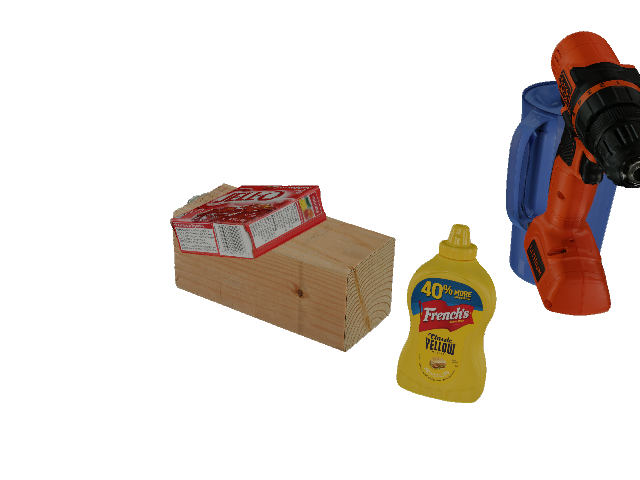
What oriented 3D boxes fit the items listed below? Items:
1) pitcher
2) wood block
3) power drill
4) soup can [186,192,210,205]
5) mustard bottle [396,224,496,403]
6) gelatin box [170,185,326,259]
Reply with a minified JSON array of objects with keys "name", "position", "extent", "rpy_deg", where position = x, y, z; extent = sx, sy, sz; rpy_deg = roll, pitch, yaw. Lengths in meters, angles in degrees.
[{"name":"pitcher","position":[0.292,-0.063,1.306],"extent":[0.149,0.243,0.145],"rpy_deg":[4,27,2]},{"name":"wood block","position":[-0.039,0.023,1.062],"extent":[0.206,0.091,0.090],"rpy_deg":[19,33,28]},{"name":"power drill","position":[0.200,-0.039,0.789],"extent":[0.057,0.188,0.184],"rpy_deg":[3,35,-1]},{"name":"soup can","position":[-0.127,0.000,1.294],"extent":[0.068,0.102,0.068],"rpy_deg":[0,26,0]},{"name":"mustard bottle","position":[0.141,0.076,1.166],"extent":[0.096,0.192,0.058],"rpy_deg":[11,15,20]},{"name":"gelatin box","position":[-0.052,-0.015,0.764],"extent":[0.073,0.030,0.089],"rpy_deg":[-28,21,-38]}]
